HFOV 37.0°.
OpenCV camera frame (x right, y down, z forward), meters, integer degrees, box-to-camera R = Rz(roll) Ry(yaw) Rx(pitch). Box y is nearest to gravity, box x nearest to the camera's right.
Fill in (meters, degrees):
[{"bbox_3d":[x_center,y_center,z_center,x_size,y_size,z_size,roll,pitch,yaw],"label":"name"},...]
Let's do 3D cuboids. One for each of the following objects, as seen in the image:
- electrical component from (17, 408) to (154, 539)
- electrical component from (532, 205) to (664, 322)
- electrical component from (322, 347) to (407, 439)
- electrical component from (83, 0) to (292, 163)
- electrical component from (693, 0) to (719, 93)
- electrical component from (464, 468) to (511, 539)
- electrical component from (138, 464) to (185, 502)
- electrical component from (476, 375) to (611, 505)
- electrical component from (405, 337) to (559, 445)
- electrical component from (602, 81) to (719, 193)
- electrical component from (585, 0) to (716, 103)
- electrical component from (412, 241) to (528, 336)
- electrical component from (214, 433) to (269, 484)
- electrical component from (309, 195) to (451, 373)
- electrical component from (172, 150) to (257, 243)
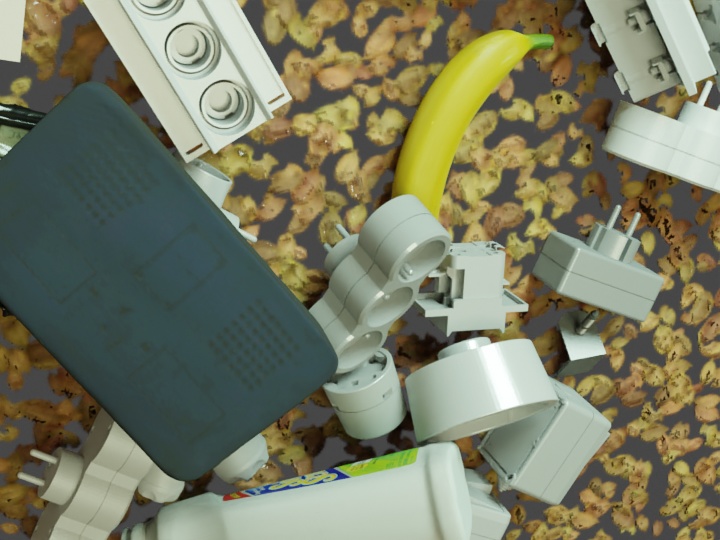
[{"bbox_3d":[-0.200,0.147,0.752,0.074,0.052,0.138,27,99,-23],"label":"electrical component"},{"bbox_3d":[0.189,-0.012,0.819,0.083,0.047,0.075,18,102,-22],"label":"electrical component"},{"bbox_3d":[0.004,0.091,0.795,0.055,0.055,0.047,-25,117,-7],"label":"electrical component"},{"bbox_3d":[-0.109,-0.141,0.674,0.079,0.063,0.121,-32,115,-4],"label":"electrical component"},{"bbox_3d":[0.290,-0.172,0.789,0.050,0.055,0.089,-28,114,-6],"label":"electrical component"},{"bbox_3d":[0.060,0.186,0.841,0.096,0.061,0.061,20,102,-22],"label":"electrical component"},{"bbox_3d":[-0.138,0.135,0.777,0.035,0.035,0.061,16,101,-21],"label":"electrical component"},{"bbox_3d":[0.143,0.138,0.848,0.061,0.061,0.096,27,99,-28],"label":"electrical component"},{"bbox_3d":[0.085,0.084,0.792,0.108,0.108,0.060,-13,74,-12],"label":"electrical component"},{"bbox_3d":[0.254,-0.103,0.804,0.138,0.052,0.073,16,104,-21],"label":"electrical component"},{"bbox_3d":[0.193,-0.183,0.747,0.063,0.078,0.121,-22,117,23],"label":"electrical component"},{"bbox_3d":[0.080,0.012,0.797,0.081,0.042,0.063,-2,108,-17],"label":"electrical component"},{"bbox_3d":[-0.097,0.120,0.780,0.043,0.043,0.062,-34,113,-4],"label":"electrical component"},{"bbox_3d":[0.000,0.000,0.755,0.052,0.073,0.138,-6,139,-48],"label":"electrical component"},{"bbox_3d":[-0.108,-0.029,0.723,0.079,0.044,0.077,28,99,-24],"label":"electrical component"}]
